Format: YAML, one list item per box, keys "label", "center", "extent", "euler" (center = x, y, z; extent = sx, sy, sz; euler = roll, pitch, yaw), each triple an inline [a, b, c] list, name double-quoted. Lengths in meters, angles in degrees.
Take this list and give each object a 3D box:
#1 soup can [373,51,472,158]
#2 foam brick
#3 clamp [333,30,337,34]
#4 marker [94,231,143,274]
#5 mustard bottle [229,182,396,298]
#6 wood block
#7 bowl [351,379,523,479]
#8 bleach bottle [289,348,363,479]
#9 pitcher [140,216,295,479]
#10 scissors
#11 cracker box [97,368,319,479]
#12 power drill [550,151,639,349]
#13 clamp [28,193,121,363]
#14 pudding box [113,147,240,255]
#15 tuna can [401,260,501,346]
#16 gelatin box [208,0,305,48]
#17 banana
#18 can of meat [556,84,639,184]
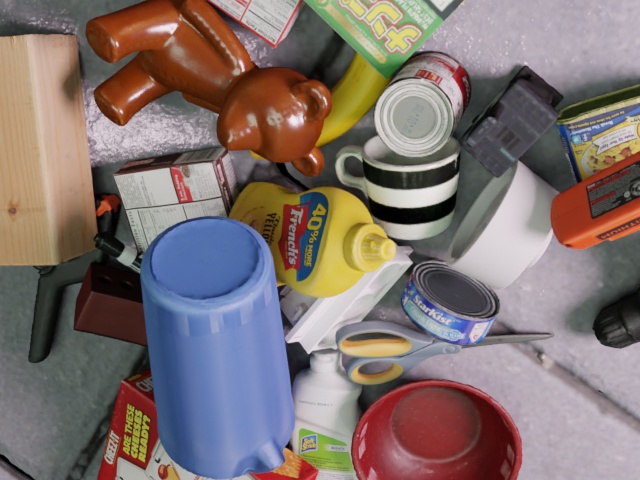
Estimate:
- label: "soup can"
  center: [0.087, -0.115, 0.892]
  extent: [0.068, 0.102, 0.068]
  euler: [6, 112, 14]
- label: "foam brick"
  center: [-0.200, 0.064, 1.062]
  extent: [0.078, 0.053, 0.051]
  euler: [15, 119, -21]
- label: "clamp"
  center: [0.009, -0.270, 0.888]
  extent: [0.120, 0.039, 0.172]
  euler: [30, 119, -2]
- label: "marker"
  center: [-0.168, 0.027, 1.036]
  extent: [0.121, 0.020, 0.020]
  euler: [35, 120, -29]
- label: "mustard bottle"
  center: [-0.006, 0.001, 0.932]
  extent: [0.192, 0.058, 0.096]
  euler: [7, 80, 49]
- label: "wood block"
  center: [-0.276, -0.085, 0.998]
  extent: [0.091, 0.090, 0.206]
  euler: [-1, 100, 16]
- label: "bowl"
  center: [0.112, 0.192, 1.028]
  extent: [0.162, 0.055, 0.162]
  euler: [2, 113, 5]
- label: "bleach bottle"
  center: [0.020, 0.225, 1.073]
  extent: [0.103, 0.068, 0.251]
  euler: [1, 109, 13]
- label: "pitcher"
  center: [-0.098, 0.090, 0.948]
  extent: [0.149, 0.145, 0.243]
  euler: [5, 138, 5]
- label: "scissors"
  center: [0.110, 0.109, 1.006]
  extent: [0.201, 0.016, 0.096]
  euler: [6, 137, -10]
- label: "cracker box"
  center: [-0.121, 0.250, 1.088]
  extent: [0.214, 0.071, 0.164]
  euler: [30, 118, 25]
- label: "power drill"
  center: [0.271, 0.014, 0.877]
  extent: [0.185, 0.057, 0.187]
  euler: [-32, 132, 31]
- label: "clamp"
  center: [-0.289, 0.011, 1.090]
  extent: [0.164, 0.036, 0.210]
  euler: [44, 114, -5]
- label: "pudding box"
  center: [-0.133, -0.035, 1.025]
  extent: [0.114, 0.039, 0.090]
  euler: [-6, 112, 22]
- label: "tuna can"
  center: [0.117, 0.056, 0.962]
  extent: [0.086, 0.086, 0.034]
  euler: [26, 119, 5]
- label: "gelatin box"
  center: [-0.044, -0.219, 0.899]
  extent: [0.073, 0.030, 0.089]
  euler: [34, 126, 1]
- label: "banana"
  center: [0.014, -0.131, 0.942]
  extent: [0.069, 0.037, 0.198]
  euler: [36, 120, -4]
- label: "can of meat"
  center: [0.253, -0.079, 0.883]
  extent: [0.102, 0.057, 0.084]
  euler: [-16, 105, 21]
